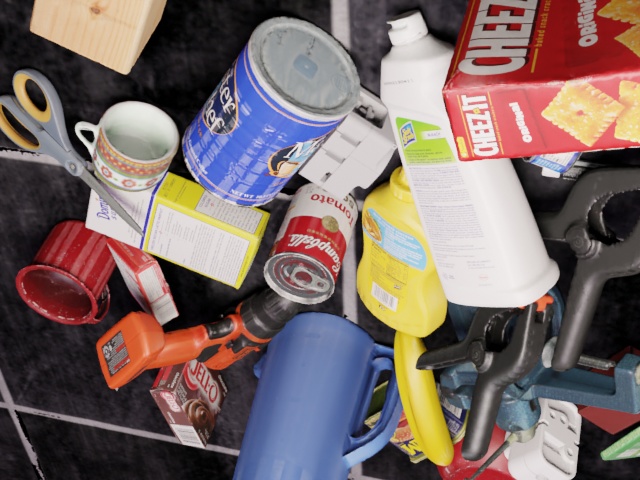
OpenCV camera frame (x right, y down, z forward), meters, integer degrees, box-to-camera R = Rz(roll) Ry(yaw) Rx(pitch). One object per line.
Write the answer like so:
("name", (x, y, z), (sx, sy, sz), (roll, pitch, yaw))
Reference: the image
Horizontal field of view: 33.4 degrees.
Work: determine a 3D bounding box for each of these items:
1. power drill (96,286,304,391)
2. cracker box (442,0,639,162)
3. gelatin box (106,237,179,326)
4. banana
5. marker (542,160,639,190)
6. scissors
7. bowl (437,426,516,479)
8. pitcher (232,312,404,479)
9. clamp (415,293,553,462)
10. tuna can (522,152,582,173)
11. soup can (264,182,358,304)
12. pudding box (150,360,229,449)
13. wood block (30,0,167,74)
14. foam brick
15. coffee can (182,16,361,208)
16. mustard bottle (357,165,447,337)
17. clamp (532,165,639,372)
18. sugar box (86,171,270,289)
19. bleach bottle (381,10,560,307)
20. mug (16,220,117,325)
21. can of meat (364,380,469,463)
("power drill", (-0.125, 0.099, 1.125), (0.187, 0.057, 0.185), (-5, 155, -40))
("cracker box", (0.206, -0.137, 0.742), (0.214, 0.164, 0.072), (-2, 131, 23))
("gelatin box", (-0.191, 0.040, 1.156), (0.073, 0.030, 0.089), (42, 156, 43))
("banana", (0.111, 0.167, 1.120), (0.037, 0.069, 0.198), (-5, 112, 25))
("marker", (0.253, -0.055, 0.919), (0.121, 0.020, 0.020), (10, 137, 11))
("scissors", (-0.237, -0.091, 1.029), (0.202, 0.016, 0.096), (34, 130, 11))
("bowl", (0.202, 0.270, 1.257), (0.162, 0.055, 0.162), (11, 138, 10))
("pitcher", (-0.008, 0.200, 1.123), (0.145, 0.242, 0.149), (28, 131, -9))
("clamp", (0.147, 0.102, 0.968), (0.039, 0.120, 0.172), (4, 124, -40))
("tuna can", (0.193, -0.097, 0.848), (0.033, 0.086, 0.086), (19, 138, -2))
("soup can", (-0.007, 0.001, 1.016), (0.068, 0.102, 0.068), (11, 138, 10))
("pudding box", (-0.154, 0.179, 1.270), (0.039, 0.090, 0.113), (3, 136, 20))
("wood block", (-0.153, -0.243, 0.825), (0.090, 0.090, 0.206), (24, 138, -7))
("foam brick", (0.309, 0.155, 1.094), (0.051, 0.053, 0.078), (31, 138, -13))
("coffee can", (-0.044, -0.107, 0.916), (0.102, 0.102, 0.141), (31, 137, -13))
("mustard bottle", (0.081, -0.001, 1.002), (0.096, 0.058, 0.192), (37, 144, 32))
("clamp", (0.231, 0.010, 0.906), (0.210, 0.036, 0.164), (-36, 73, 46))
("sugar box", (-0.147, -0.021, 1.091), (0.176, 0.048, 0.093), (25, 138, 0))
("bleach bottle", (0.115, -0.068, 0.885), (0.103, 0.068, 0.251), (-1, 116, 46))
("mug", (-0.266, 0.041, 1.173), (0.093, 0.081, 0.117), (-10, 130, 29))
("can of meat", (0.109, 0.198, 1.215), (0.084, 0.057, 0.102), (38, 135, -15))
